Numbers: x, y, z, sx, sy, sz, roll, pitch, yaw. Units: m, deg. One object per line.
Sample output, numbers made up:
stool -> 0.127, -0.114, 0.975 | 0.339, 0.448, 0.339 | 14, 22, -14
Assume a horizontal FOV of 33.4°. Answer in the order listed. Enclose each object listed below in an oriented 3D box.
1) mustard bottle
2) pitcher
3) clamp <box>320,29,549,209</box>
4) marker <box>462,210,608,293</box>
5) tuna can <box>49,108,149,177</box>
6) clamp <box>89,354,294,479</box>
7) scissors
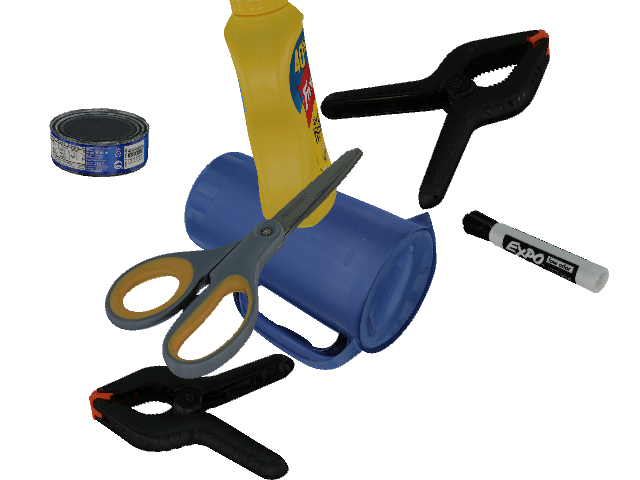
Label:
mustard bottle -> -0.032, -0.111, 0.783 | 0.058, 0.191, 0.096 | -6, 28, 11
pitcher -> -0.021, 0.011, 1.058 | 0.243, 0.145, 0.149 | 26, 28, 27
clamp -> 0.125, -0.119, 0.948 | 0.210, 0.165, 0.036 | -27, -38, -8
marker -> 0.151, 0.006, 0.769 | 0.020, 0.020, 0.121 | 0, 21, -47
tuna can -> -0.194, -0.086, 0.940 | 0.086, 0.034, 0.086 | 5, 26, -2
clamp -> -0.100, 0.133, 0.884 | 0.171, 0.039, 0.120 | 11, 38, 4
scissors -> -0.052, 0.000, 0.628 | 0.096, 0.016, 0.201 | 12, 46, 17
